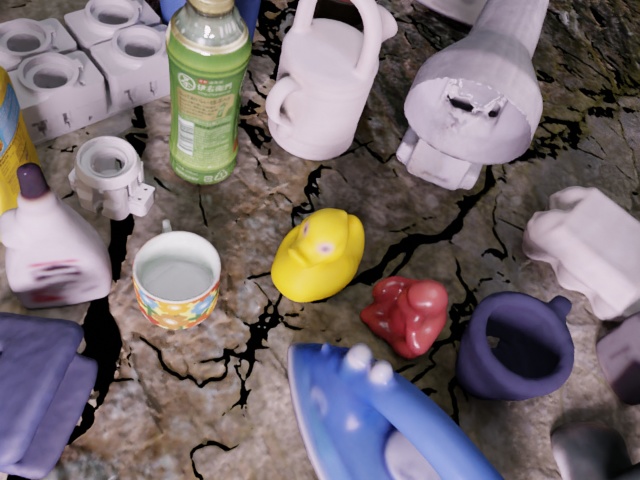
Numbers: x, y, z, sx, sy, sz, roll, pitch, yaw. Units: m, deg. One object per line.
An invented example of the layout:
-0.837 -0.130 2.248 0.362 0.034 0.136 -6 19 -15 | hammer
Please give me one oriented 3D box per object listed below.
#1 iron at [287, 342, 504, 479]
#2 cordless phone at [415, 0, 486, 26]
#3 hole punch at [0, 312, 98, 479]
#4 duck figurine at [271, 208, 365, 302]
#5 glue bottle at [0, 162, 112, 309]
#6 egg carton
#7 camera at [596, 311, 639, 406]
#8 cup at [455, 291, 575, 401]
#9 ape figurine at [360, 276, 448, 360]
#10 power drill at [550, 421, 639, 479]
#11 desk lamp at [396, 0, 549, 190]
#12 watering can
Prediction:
0.066 0.155 0.423 0.119 0.141 0.258 -32 71 -28 | iron
0.204 -0.399 0.776 0.147 0.185 0.094 27 56 3 | cordless phone
-0.227 0.108 0.409 0.101 0.091 0.109 17 56 -3 | hole punch
0.005 0.002 0.536 0.105 0.086 0.077 -37 73 -30 | duck figurine
-0.204 -0.002 0.433 0.078 0.173 0.037 -12 62 -20 | glue bottle
0.295 0.013 0.613 0.150 0.069 0.107 43 59 13 | egg carton
0.364 0.133 0.537 0.143 0.101 0.136 1 59 -14 | camera
0.169 0.098 0.513 0.118 0.095 0.091 -32 71 -28 | cup
0.085 0.063 0.515 0.076 0.092 0.078 2 58 -13 | ape figurine
0.268 0.159 0.432 0.076 0.208 0.229 1 59 -13 | power drill
0.154 -0.147 0.590 0.118 0.213 0.203 25 56 2 | desk lamp
0.012 -0.186 0.589 0.101 0.194 0.173 23 56 1 | watering can
